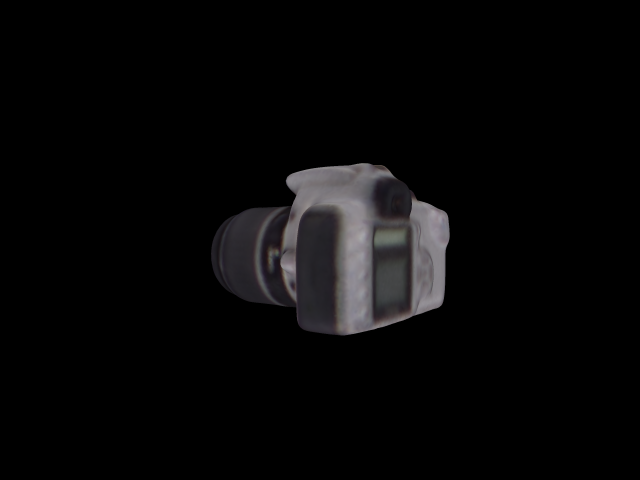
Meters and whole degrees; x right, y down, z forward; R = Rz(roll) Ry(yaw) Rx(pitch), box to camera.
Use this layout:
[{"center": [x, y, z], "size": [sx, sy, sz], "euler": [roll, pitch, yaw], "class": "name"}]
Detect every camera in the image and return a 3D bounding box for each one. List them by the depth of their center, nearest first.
[{"center": [0.004, 0.001, 0.400], "size": [0.136, 0.101, 0.144], "euler": [1, 2, 35], "class": "camera"}]
